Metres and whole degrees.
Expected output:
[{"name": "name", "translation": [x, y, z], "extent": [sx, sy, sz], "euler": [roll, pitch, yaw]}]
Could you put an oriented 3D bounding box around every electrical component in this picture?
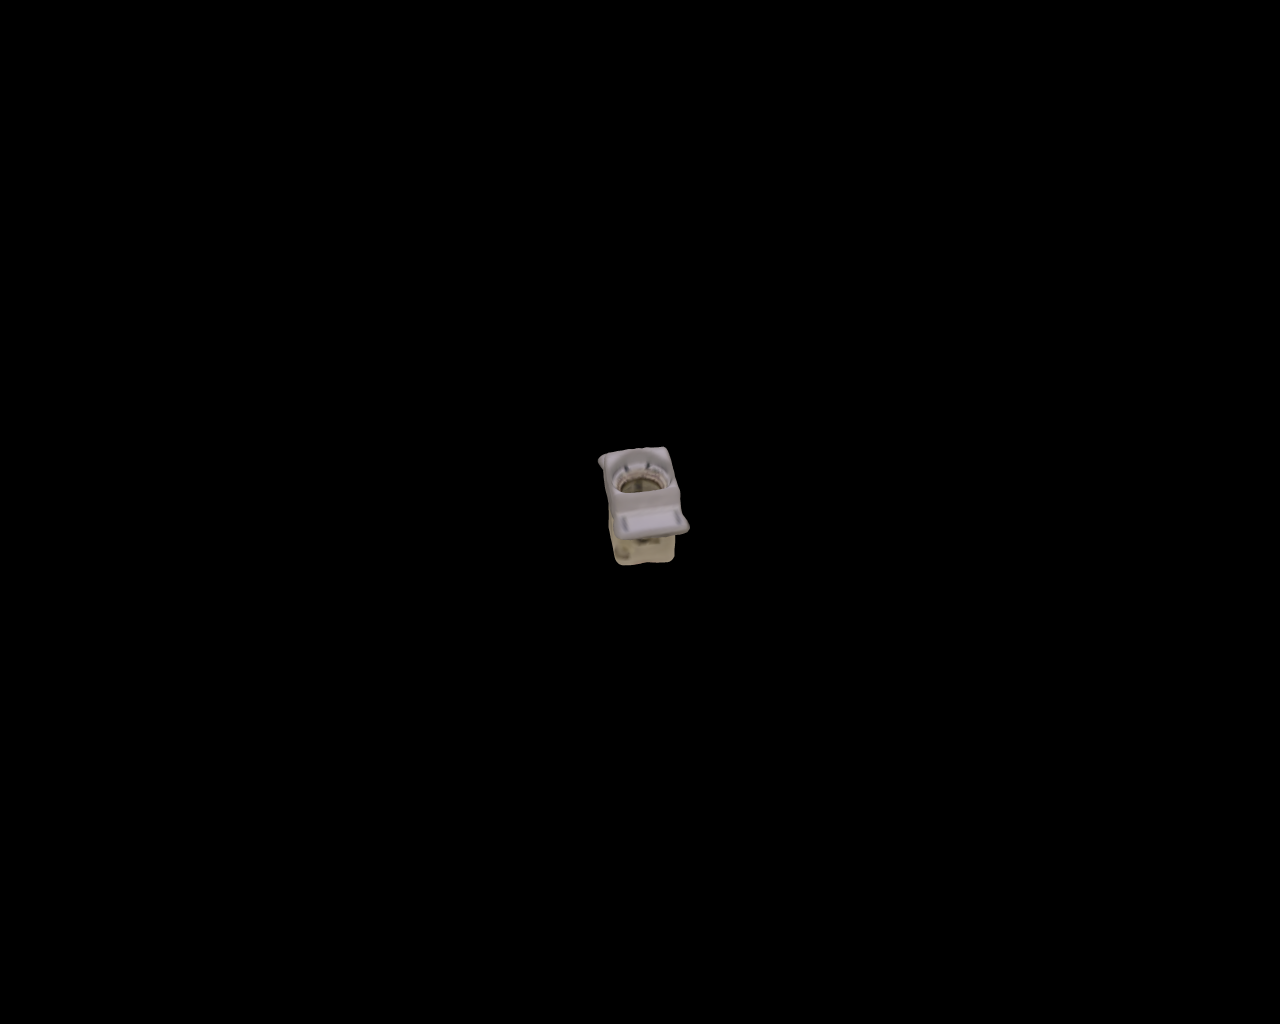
[{"name": "electrical component", "translation": [0.001, -0.003, 0.650], "extent": [0.042, 0.063, 0.081], "euler": [-5, 40, -6]}]
